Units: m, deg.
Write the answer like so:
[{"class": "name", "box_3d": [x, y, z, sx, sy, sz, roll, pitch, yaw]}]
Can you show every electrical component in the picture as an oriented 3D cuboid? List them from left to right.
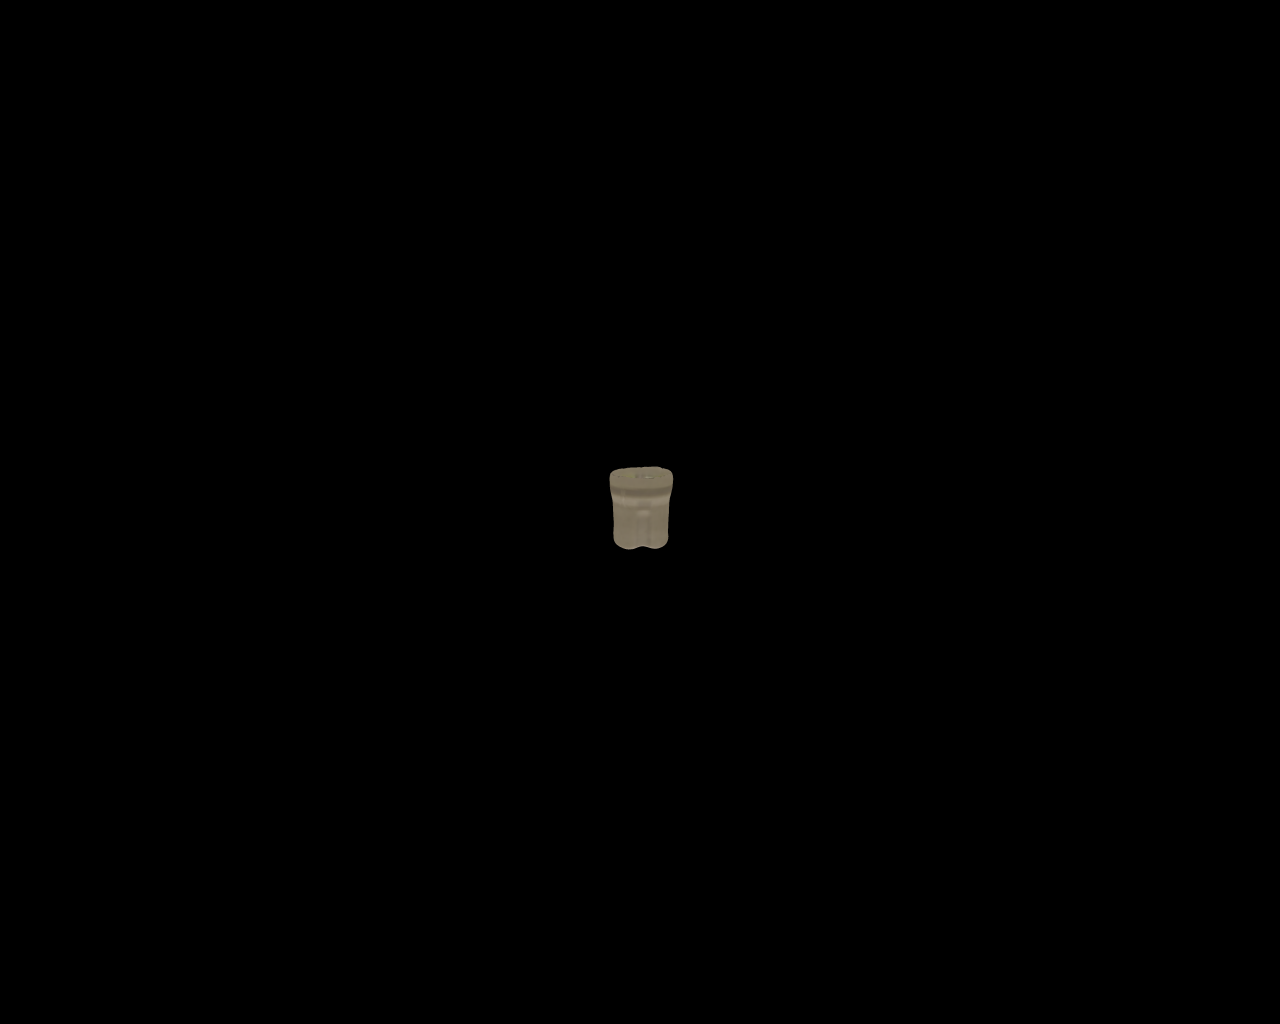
[{"class": "electrical component", "box_3d": [0.001, -0.003, 0.650, 0.040, 0.046, 0.040, 0, 11, 0]}]
